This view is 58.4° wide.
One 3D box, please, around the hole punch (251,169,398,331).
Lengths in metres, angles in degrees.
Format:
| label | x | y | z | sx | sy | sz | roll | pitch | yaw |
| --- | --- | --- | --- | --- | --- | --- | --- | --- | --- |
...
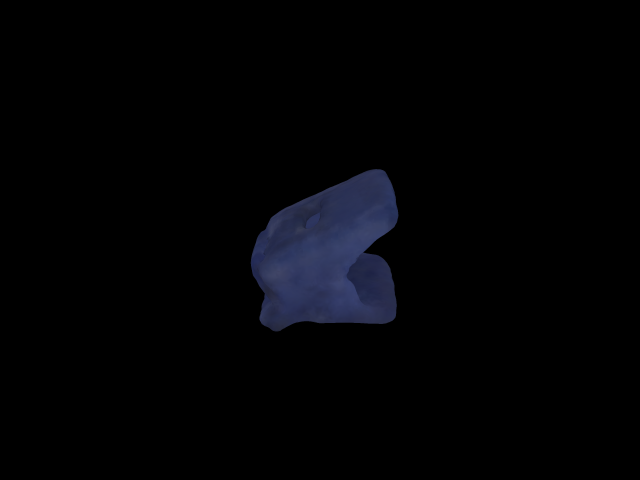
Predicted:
| label | x | y | z | sx | sy | sz | roll | pitch | yaw |
| --- | --- | --- | --- | --- | --- | --- | --- | --- | --- |
| hole punch | 0.004 | 0.001 | 0.400 | 0.101 | 0.091 | 0.108 | 0 | 24 | 0 |
